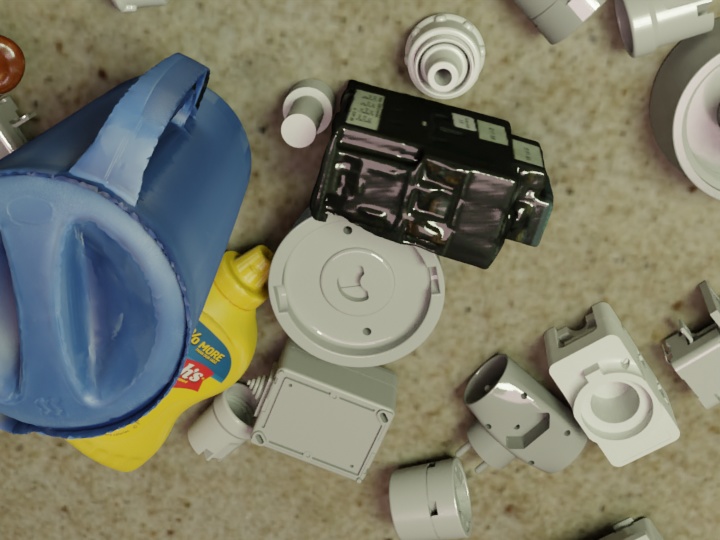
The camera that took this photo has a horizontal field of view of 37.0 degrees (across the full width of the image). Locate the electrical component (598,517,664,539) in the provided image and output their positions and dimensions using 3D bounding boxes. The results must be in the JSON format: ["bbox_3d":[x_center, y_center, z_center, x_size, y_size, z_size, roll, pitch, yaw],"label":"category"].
[{"bbox_3d":[0.167,0.231,0.768,0.121,0.063,0.078,-31,108,17],"label":"electrical component"}]

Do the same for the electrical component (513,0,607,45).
[{"bbox_3d":[0.111,-0.162,0.601,0.047,0.055,0.055,43,111,-10],"label":"electrical component"}]

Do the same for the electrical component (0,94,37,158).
[{"bbox_3d":[-0.227,-0.072,0.679,0.081,0.042,0.063,-28,105,15],"label":"electrical component"}]

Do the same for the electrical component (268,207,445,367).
[{"bbox_3d":[0.000,0.000,0.680,0.108,0.060,0.108,2,114,4],"label":"electrical component"}]

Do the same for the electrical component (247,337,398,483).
[{"bbox_3d":[-0.029,0.087,0.722,0.096,0.061,0.061,21,114,-5],"label":"electrical component"}]

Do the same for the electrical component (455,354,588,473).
[{"bbox_3d":[0.100,0.108,0.729,0.077,0.043,0.079,41,111,-13],"label":"electrical component"}]

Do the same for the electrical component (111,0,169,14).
[{"bbox_3d":[-0.115,-0.175,0.622,0.062,0.048,0.048,-4,114,-1],"label":"electrical component"}]

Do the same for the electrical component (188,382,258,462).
[{"bbox_3d":[-0.093,0.107,0.749,0.040,0.040,0.046,41,117,-13],"label":"electrical component"}]

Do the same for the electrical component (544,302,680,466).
[{"bbox_3d":[0.164,0.077,0.702,0.050,0.055,0.089,-31,108,17],"label":"electrical component"}]

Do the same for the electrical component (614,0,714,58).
[{"bbox_3d":[0.173,-0.146,0.611,0.046,0.040,0.040,-15,112,6],"label":"electrical component"}]

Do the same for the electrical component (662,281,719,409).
[{"bbox_3d":[0.235,0.053,0.693,0.064,0.042,0.081,-35,106,22],"label":"electrical component"}]

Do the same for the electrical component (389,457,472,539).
[{"bbox_3d":[0.049,0.162,0.753,0.047,0.055,0.055,-11,113,14],"label":"electrical component"}]

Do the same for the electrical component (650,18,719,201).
[{"bbox_3d":[0.227,-0.089,0.619,0.108,0.060,0.108,2,114,4],"label":"electrical component"}]

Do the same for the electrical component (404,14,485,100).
[{"bbox_3d":[0.049,-0.119,0.621,0.048,0.062,0.048,2,115,5],"label":"electrical component"}]
